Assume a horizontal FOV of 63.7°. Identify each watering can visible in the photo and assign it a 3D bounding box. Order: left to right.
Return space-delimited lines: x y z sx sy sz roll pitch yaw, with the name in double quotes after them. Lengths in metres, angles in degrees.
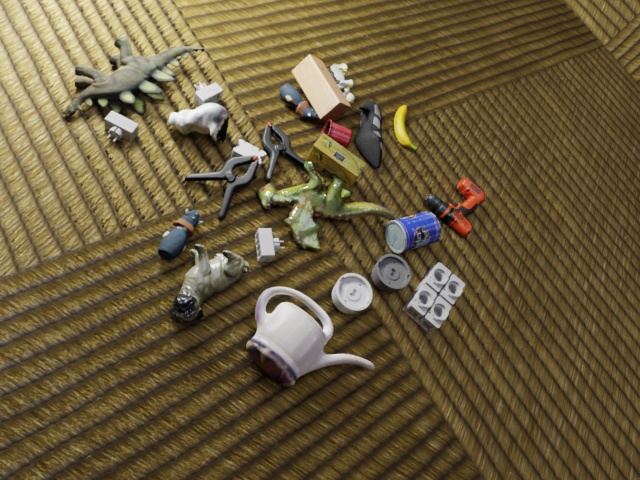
-0.037 0.272 1.293 0.348 0.102 0.228 41 58 2 "watering can"

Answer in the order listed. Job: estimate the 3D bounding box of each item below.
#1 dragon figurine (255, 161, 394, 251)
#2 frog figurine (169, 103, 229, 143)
0.005 -0.077 1.523 0.410 0.121 0.246 28 74 -3 "dragon figurine"
-0.354 -0.357 1.512 0.159 0.120 0.140 24 24 2 "frog figurine"
